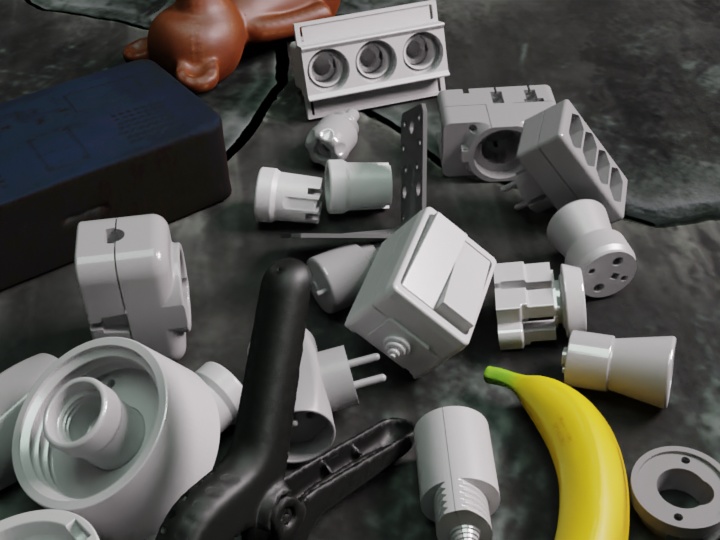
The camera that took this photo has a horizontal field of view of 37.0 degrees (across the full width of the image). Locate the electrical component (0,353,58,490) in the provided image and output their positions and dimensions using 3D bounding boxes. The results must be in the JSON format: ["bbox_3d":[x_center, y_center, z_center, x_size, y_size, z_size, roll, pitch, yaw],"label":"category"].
[{"bbox_3d":[-0.217,0.083,0.640,0.079,0.043,0.077,21,47,26],"label":"electrical component"}]

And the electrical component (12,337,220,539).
[{"bbox_3d":[-0.138,0.088,0.586,0.108,0.060,0.108,-12,57,20],"label":"electrical component"}]

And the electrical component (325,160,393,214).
[{"bbox_3d":[-0.001,-0.062,0.797,0.046,0.040,0.040,-2,41,-8],"label":"electrical component"}]

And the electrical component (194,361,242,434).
[{"bbox_3d":[-0.094,0.084,0.638,0.040,0.040,0.046,29,56,30],"label":"electrical component"}]

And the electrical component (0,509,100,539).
[{"bbox_3d":[-0.161,0.175,0.514,0.108,0.060,0.108,-16,31,10],"label":"electrical component"}]

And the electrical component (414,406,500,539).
[{"bbox_3d":[0.054,0.119,0.587,0.043,0.043,0.081,-3,42,0],"label":"electrical component"}]

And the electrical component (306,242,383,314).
[{"bbox_3d":[0.000,0.000,0.725,0.078,0.040,0.040,-22,45,-21],"label":"electrical component"}]

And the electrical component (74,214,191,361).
[{"bbox_3d":[-0.139,0.014,0.675,0.059,0.095,0.053,-7,42,-5],"label":"electrical component"}]

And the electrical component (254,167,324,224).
[{"bbox_3d":[-0.052,-0.053,0.789,0.046,0.040,0.040,6,42,2],"label":"electrical component"}]

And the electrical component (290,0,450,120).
[{"bbox_3d":[0.006,-0.179,0.907,0.121,0.078,0.063,-13,20,-12],"label":"electrical component"}]

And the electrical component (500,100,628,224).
[{"bbox_3d":[0.138,-0.065,0.775,0.076,0.083,0.047,-25,29,34],"label":"electrical component"}]

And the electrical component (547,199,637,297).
[{"bbox_3d":[0.158,-0.015,0.732,0.045,0.045,0.055,-11,43,-9],"label":"electrical component"}]

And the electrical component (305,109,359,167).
[{"bbox_3d":[-0.017,-0.109,0.853,0.035,0.035,0.061,15,41,18],"label":"electrical component"}]

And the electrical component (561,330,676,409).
[{"bbox_3d":[0.156,0.058,0.655,0.065,0.044,0.044,8,42,18],"label":"electrical component"}]

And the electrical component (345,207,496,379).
[{"bbox_3d":[0.040,0.016,0.671,0.062,0.061,0.096,38,46,-13],"label":"electrical component"}]

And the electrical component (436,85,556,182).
[{"bbox_3d":[0.107,-0.105,0.831,0.089,0.050,0.055,-3,41,-1],"label":"electrical component"}]

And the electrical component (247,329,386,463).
[{"bbox_3d":[-0.024,0.068,0.641,0.079,0.043,0.077,-15,38,-1],"label":"electrical component"}]

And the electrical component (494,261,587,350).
[{"bbox_3d":[0.116,0.021,0.694,0.055,0.048,0.066,-5,41,8],"label":"electrical component"}]
